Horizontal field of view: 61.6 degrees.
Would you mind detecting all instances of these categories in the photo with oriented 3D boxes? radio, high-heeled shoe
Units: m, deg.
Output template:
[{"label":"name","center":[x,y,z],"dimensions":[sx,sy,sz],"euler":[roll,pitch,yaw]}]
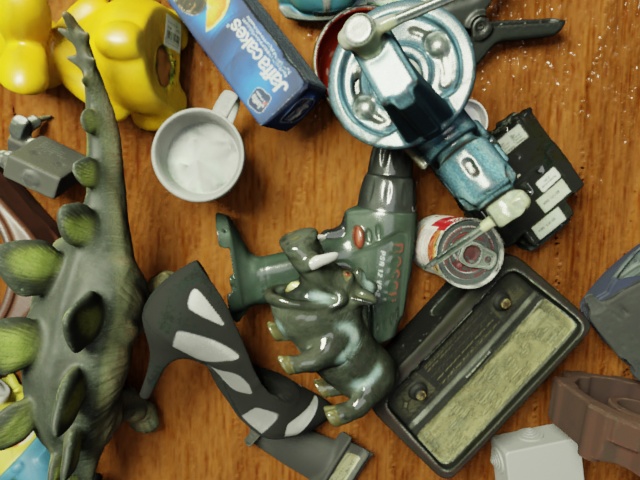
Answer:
[{"label":"radio","center":[0.162,0.126,0.586],"dimensions":[0.131,0.073,0.229],"euler":[43,88,-8]},{"label":"high-heeled shoe","center":[-0.060,0.108,0.526],"dimensions":[0.248,0.086,0.145],"euler":[20,104,-36]}]

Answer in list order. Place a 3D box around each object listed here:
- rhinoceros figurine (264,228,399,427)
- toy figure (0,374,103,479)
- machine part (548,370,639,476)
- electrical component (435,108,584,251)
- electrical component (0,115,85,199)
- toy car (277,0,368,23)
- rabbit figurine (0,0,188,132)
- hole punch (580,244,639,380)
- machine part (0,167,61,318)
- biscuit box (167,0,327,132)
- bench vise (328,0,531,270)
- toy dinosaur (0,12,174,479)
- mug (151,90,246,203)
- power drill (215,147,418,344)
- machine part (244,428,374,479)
[{"label":"rhinoceros figurine","center":[0.011,0.080,0.497],"dimensions":[0.112,0.073,0.190],"euler":[-29,108,0]},{"label":"toy figure","center":[-0.312,0.214,0.537],"dimensions":[0.089,0.082,0.180],"euler":[-43,101,0]},{"label":"machine part","center":[0.337,0.194,0.567],"dimensions":[0.179,0.179,0.056],"euler":[8,97,-7]},{"label":"electrical component","center":[0.211,-0.056,0.585],"dimensions":[0.115,0.058,0.134],"euler":[-37,98,-1]},{"label":"electrical component","center":[-0.264,-0.083,0.527],"dimensions":[0.102,0.078,0.045],"euler":[29,115,-3]},{"label":"toy car","center":[0.004,-0.297,0.504],"dimensions":[0.109,0.103,0.161],"euler":[-4,99,-7]},{"label":"rabbit figurine","center":[-0.225,-0.164,0.494],"dimensions":[0.173,0.162,0.121],"euler":[9,106,10]},{"label":"hole punch","center":[0.370,0.079,0.609],"dimensions":[0.116,0.092,0.142],"euler":[-39,99,19]},{"label":"machine part","center":[-0.368,0.022,0.512],"dimensions":[0.201,0.087,0.201],"euler":[-39,96,-2]},{"label":"biscuit box","center":[-0.079,-0.198,0.507],"dimensions":[0.059,0.063,0.202],"euler":[-39,81,19]},{"label":"bench vise","center":[0.078,-0.101,0.419],"dimensions":[0.129,0.240,0.223],"euler":[-26,79,19]},{"label":"toy dinosaur","center":[-0.201,0.063,0.472],"dimensions":[0.105,0.198,0.470],"euler":[4,96,3]},{"label":"mug","center":[-0.109,-0.089,0.521],"dimensions":[0.081,0.107,0.109],"euler":[19,90,-8]},{"label":"power drill","center":[-0.001,-0.002,0.556],"dimensions":[0.207,0.086,0.231],"euler":[-7,102,-12]},{"label":"machine part","center":[-0.015,0.235,0.595],"dimensions":[0.139,0.039,0.084],"euler":[27,100,-10]}]
